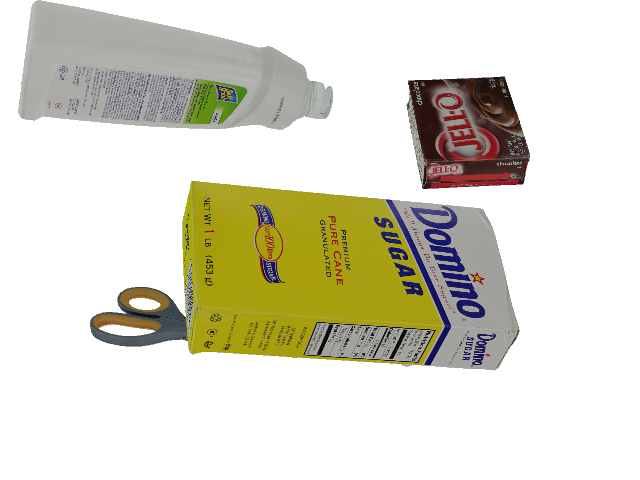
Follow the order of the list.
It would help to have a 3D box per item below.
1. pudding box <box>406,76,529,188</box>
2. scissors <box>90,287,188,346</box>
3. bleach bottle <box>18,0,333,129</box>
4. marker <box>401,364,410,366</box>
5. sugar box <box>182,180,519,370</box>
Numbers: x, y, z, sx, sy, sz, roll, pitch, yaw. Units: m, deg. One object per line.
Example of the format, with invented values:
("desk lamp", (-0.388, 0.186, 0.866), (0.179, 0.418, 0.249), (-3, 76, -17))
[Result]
("pudding box", (0.126, -0.096, 0.936), (0.090, 0.039, 0.113), (-2, 44, -4))
("scissors", (-0.121, 0.079, 1.040), (0.201, 0.016, 0.096), (3, 32, -3))
("bleach bottle", (-0.115, -0.129, 0.881), (0.250, 0.068, 0.103), (8, -31, -16))
("marker", (0.041, 0.058, 0.813), (0.020, 0.020, 0.121), (0, 23, -25))
("sugar box", (0.014, 0.019, 0.589), (0.176, 0.093, 0.048), (3, -41, -12))
